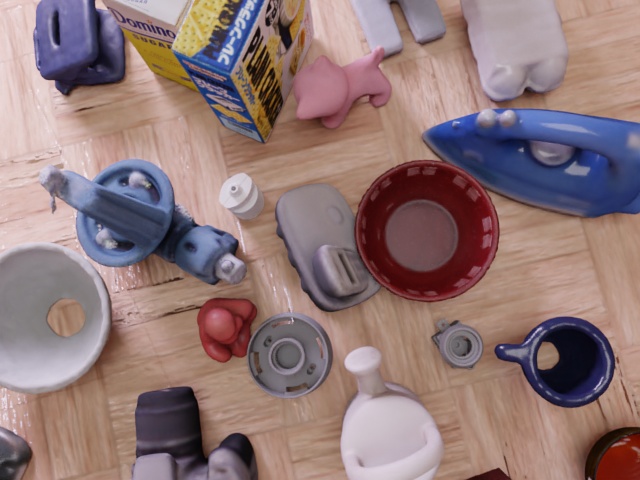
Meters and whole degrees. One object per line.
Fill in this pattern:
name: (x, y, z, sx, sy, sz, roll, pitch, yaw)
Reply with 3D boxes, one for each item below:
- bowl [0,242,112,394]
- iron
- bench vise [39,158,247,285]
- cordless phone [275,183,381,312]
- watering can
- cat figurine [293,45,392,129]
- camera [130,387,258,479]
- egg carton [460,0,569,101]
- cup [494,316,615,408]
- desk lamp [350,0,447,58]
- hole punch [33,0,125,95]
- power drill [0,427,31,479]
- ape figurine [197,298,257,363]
bowl: (-0.310, 0.088, 0.661, 0.167, 0.075, 0.167, 0, 83, 3)
iron: (0.246, -0.106, 0.625, 0.258, 0.141, 0.119, 12, 84, 4)
bench vise: (-0.175, -0.026, 0.596, 0.207, 0.220, 0.121, 10, 84, 4)
cordless phone: (0.006, 0.002, 0.602, 0.094, 0.185, 0.147, -29, 82, -1)
watering can: (0.066, 0.197, 0.571, 0.101, 0.194, 0.173, -39, 83, -2)
cat figurine: (0.021, -0.181, 0.657, 0.128, 0.118, 0.067, -30, 82, -1)
camera: (-0.149, 0.232, 0.624, 0.143, 0.101, 0.137, -7, 83, 2)
egg carton: (0.230, -0.241, 0.679, 0.107, 0.069, 0.150, -13, 83, 1)
cup: (0.241, 0.127, 0.621, 0.117, 0.095, 0.092, 7, 83, 4)
desk lamp: (0.078, -0.346, 0.625, 0.118, 0.213, 0.203, -22, 82, 0)
hole punch: (-0.299, -0.245, 0.693, 0.101, 0.091, 0.109, -7, 83, 2)
power drill: (-0.392, 0.257, 0.578, 0.075, 0.208, 0.230, 23, 85, 6)
ape figurine: (-0.107, 0.096, 0.642, 0.078, 0.092, 0.076, -42, 83, -2)
